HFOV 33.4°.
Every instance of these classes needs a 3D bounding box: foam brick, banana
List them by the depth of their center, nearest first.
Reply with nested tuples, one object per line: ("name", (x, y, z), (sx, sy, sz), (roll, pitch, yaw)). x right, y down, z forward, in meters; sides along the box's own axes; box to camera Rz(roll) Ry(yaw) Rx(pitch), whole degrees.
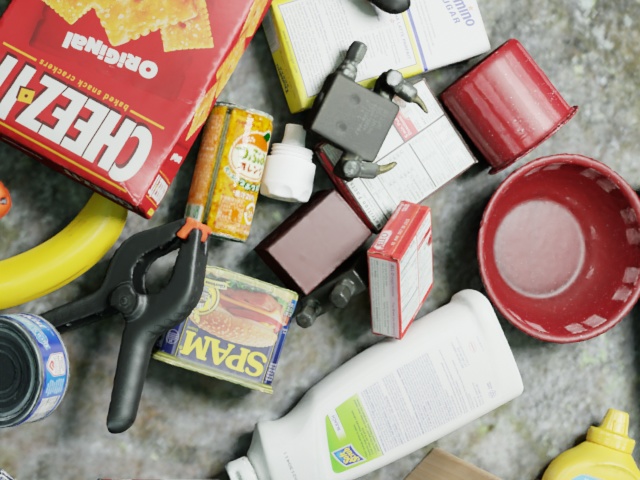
("banana", (-0.221, 0.010, 0.836), (0.197, 0.037, 0.070), (-36, 78, -13))
("foam brick", (-0.006, 0.001, 0.877), (0.078, 0.053, 0.051), (-42, 99, -11))

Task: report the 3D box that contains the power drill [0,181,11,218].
("power drill", (-0.353, -0.051, 0.792), (0.184, 0.057, 0.187), (-33, 100, -15))

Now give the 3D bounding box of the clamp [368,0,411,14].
("clamp", (-0.016, -0.275, 0.872), (0.210, 0.036, 0.164), (13, 66, -2))

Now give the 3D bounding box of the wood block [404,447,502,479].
("wood block", (0.124, 0.240, 0.829), (0.090, 0.206, 0.090), (-43, 99, -11))

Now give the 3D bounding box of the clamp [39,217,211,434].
("clamp", (-0.153, 0.048, 0.823), (0.120, 0.039, 0.171), (31, 87, 13))

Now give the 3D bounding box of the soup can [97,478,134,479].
("soup can", (-0.125, 0.222, 0.839), (0.102, 0.069, 0.068), (4, 89, -14))

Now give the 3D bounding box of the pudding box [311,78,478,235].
("pudding box", (0.063, -0.071, 0.902), (0.113, 0.039, 0.090), (-35, 98, -9))

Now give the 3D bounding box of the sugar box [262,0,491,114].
("sugar box", (0.047, -0.175, 0.895), (0.176, 0.048, 0.093), (-18, 94, -17))

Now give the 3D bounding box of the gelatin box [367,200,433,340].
("gelatin box", (0.065, 0.024, 0.867), (0.073, 0.030, 0.089), (-55, 148, -44))

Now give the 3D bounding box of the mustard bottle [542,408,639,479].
("mustard bottle", (0.234, 0.241, 0.931), (0.096, 0.058, 0.191), (18, 86, -8))

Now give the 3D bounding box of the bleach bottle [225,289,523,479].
("bleach bottle", (0.037, 0.137, 0.883), (0.250, 0.068, 0.102), (-24, 95, -10))

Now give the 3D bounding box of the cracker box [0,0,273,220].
("cracker box", (-0.152, -0.149, 0.814), (0.164, 0.072, 0.213), (28, 83, 4))

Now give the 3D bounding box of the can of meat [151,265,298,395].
("can of meat", (-0.075, 0.069, 0.859), (0.102, 0.057, 0.084), (19, 83, -13))

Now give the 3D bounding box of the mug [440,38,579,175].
("mug", (0.162, -0.121, 0.907), (0.081, 0.093, 0.117), (52, 49, -4))

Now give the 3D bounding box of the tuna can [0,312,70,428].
("tuna can", (-0.234, 0.098, 0.808), (0.086, 0.033, 0.086), (0, 90, 23))

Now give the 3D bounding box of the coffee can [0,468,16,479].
("coffee can", (-0.275, 0.203, 0.785), (0.140, 0.103, 0.102), (40, 81, -10))

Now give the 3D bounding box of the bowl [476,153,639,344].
("bowl", (0.202, 0.007, 0.926), (0.162, 0.055, 0.162), (0, 90, -14))
